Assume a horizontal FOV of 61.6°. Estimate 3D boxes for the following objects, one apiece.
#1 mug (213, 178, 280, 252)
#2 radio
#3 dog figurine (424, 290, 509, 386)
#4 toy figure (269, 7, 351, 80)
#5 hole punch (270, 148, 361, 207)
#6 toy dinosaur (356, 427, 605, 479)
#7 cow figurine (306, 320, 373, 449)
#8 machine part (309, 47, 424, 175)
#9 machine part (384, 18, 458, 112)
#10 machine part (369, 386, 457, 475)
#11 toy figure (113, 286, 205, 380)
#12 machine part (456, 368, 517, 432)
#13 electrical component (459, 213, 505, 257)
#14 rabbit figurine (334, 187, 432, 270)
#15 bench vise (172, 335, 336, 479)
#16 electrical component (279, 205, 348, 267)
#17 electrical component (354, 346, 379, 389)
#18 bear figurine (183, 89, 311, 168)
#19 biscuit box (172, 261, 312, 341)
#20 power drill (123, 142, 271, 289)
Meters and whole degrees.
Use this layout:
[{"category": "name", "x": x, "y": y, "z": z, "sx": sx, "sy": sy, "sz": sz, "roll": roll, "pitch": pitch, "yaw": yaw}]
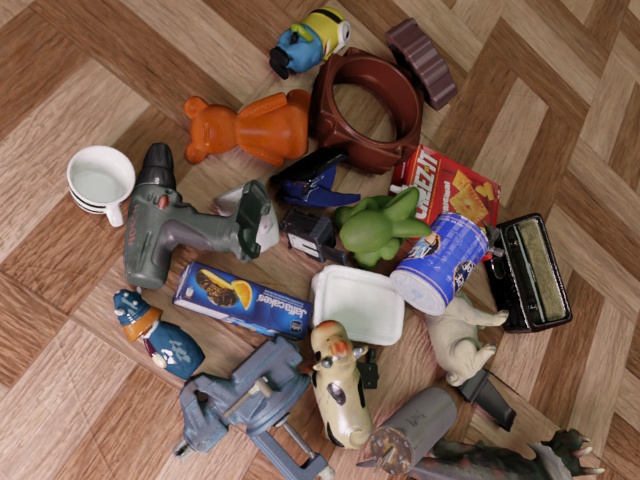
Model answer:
[{"category": "mug", "x": -0.100, "y": -0.035, "z": 0.837, "sx": 0.081, "sy": 0.110, "sz": 0.107, "roll": -34, "pitch": 108, "yaw": -34}, {"category": "radio", "x": 0.409, "y": 0.069, "z": 1.080, "sx": 0.131, "sy": 0.073, "sz": 0.229, "roll": -11, "pitch": 82, "yaw": -29}, {"category": "dog figurine", "x": 0.210, "y": 0.142, "z": 0.958, "sx": 0.190, "sy": 0.121, "sz": 0.172, "roll": 31, "pitch": 59, "yaw": -1}, {"category": "toy figure", "x": -0.019, "y": -0.363, "z": 0.977, "sx": 0.180, "sy": 0.082, "sz": 0.089, "roll": -38, "pitch": 97, "yaw": -27}, {"category": "hole punch", "x": -0.007, "y": -0.088, "z": 0.886, "sx": 0.116, "sy": 0.142, "sz": 0.092, "roll": -31, "pitch": 115, "yaw": -22}, {"category": "toy dinosaur", "x": 0.276, "y": 0.382, "z": 0.862, "sx": 0.405, "sy": 0.192, "sz": 0.131, "roll": 6, "pitch": 72, "yaw": -27}, {"category": "cow figurine", "x": 0.028, "y": 0.215, "z": 0.801, "sx": 0.085, "sy": 0.127, "sz": 0.194, "roll": -14, "pitch": 93, "yaw": -18}, {"category": "machine part", "x": 0.085, "y": -0.236, "z": 0.980, "sx": 0.201, "sy": 0.087, "sz": 0.201, "roll": 18, "pitch": 65, "yaw": -18}, {"category": "machine part", "x": 0.195, "y": -0.333, "z": 1.027, "sx": 0.056, "sy": 0.179, "sz": 0.179, "roll": -34, "pitch": 94, "yaw": 9}, {"category": "machine part", "x": 0.152, "y": 0.297, "z": 0.854, "sx": 0.243, "sy": 0.079, "sz": 0.079, "roll": -12, "pitch": 81, "yaw": -53}, {"category": "toy figure", "x": -0.231, "y": 0.131, "z": 0.750, "sx": 0.154, "sy": 0.064, "sz": 0.058, "roll": 43, "pitch": 100, "yaw": -5}, {"category": "machine part", "x": 0.309, "y": 0.289, "z": 0.992, "sx": 0.139, "sy": 0.039, "sz": 0.084, "roll": 49, "pitch": 56, "yaw": -6}, {"category": "electrical component", "x": 0.271, "y": -0.011, "z": 0.943, "sx": 0.078, "sy": 0.102, "sz": 0.045, "roll": 29, "pitch": 87, "yaw": -40}, {"category": "rabbit figurine", "x": 0.097, "y": -0.014, "z": 0.867, "sx": 0.121, "sy": 0.159, "sz": 0.170, "roll": 71, "pitch": 19, "yaw": -2}, {"category": "bench vise", "x": -0.080, "y": 0.264, "z": 0.758, "sx": 0.240, "sy": 0.129, "sz": 0.223, "roll": 49, "pitch": 63, "yaw": -2}, {"category": "electrical component", "x": -0.002, "y": -0.003, "z": 0.860, "sx": 0.119, "sy": 0.074, "sz": 0.048, "roll": 18, "pitch": 60, "yaw": 27}, {"category": "electrical component", "x": 0.069, "y": 0.225, "z": 0.896, "sx": 0.063, "sy": 0.021, "sz": 0.094, "roll": 13, "pitch": 71, "yaw": -24}, {"category": "bear figurine", "x": -0.115, "y": -0.181, "z": 0.876, "sx": 0.196, "sy": 0.132, "sz": 0.120, "roll": 0, "pitch": 112, "yaw": 3}, {"category": "biscuit box", "x": -0.114, "y": 0.097, "z": 0.816, "sx": 0.202, "sy": 0.059, "sz": 0.063, "roll": 22, "pitch": 68, "yaw": -20}, {"category": "power drill", "x": -0.179, "y": -0.044, "z": 0.757, "sx": 0.207, "sy": 0.086, "sz": 0.232, "roll": 3, "pitch": 67, "yaw": 13}]
